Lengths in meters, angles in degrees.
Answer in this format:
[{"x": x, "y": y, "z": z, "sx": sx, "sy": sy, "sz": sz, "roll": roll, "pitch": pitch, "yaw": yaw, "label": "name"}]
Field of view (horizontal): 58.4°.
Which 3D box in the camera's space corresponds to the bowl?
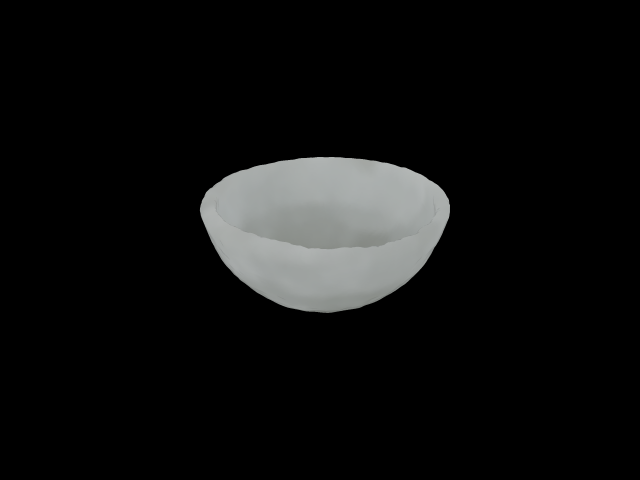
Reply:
[{"x": 0.004, "y": 0.001, "z": 0.400, "sx": 0.167, "sy": 0.075, "sz": 0.167, "roll": 0, "pitch": 27, "yaw": 0, "label": "bowl"}]
